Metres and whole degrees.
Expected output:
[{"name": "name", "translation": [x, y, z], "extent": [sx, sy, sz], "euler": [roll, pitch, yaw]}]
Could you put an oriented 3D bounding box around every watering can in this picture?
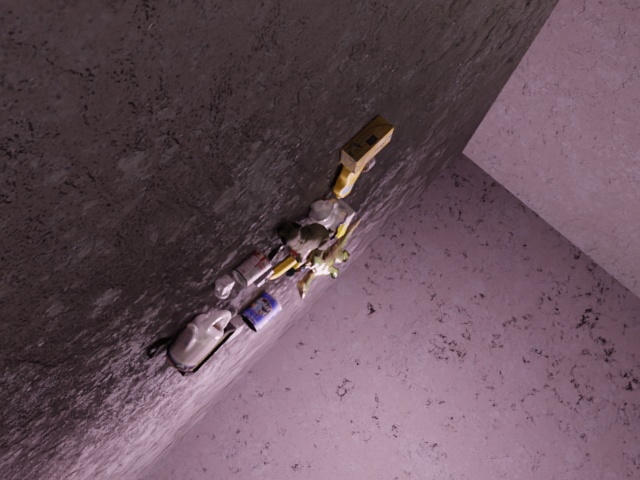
[{"name": "watering can", "translation": [-0.384, 0.302, 1.570], "extent": [0.224, 0.104, 0.347], "euler": [-47, 171, 5]}]

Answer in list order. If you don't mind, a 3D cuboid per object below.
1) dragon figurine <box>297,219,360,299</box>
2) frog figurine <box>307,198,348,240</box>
[{"name": "dragon figurine", "translation": [0.028, 0.062, 2.146], "extent": [0.411, 0.123, 0.241], "euler": [-59, 162, 0]}, {"name": "frog figurine", "translation": [0.005, -0.090, 1.785], "extent": [0.136, 0.125, 0.157], "euler": [-42, 134, 15]}]
